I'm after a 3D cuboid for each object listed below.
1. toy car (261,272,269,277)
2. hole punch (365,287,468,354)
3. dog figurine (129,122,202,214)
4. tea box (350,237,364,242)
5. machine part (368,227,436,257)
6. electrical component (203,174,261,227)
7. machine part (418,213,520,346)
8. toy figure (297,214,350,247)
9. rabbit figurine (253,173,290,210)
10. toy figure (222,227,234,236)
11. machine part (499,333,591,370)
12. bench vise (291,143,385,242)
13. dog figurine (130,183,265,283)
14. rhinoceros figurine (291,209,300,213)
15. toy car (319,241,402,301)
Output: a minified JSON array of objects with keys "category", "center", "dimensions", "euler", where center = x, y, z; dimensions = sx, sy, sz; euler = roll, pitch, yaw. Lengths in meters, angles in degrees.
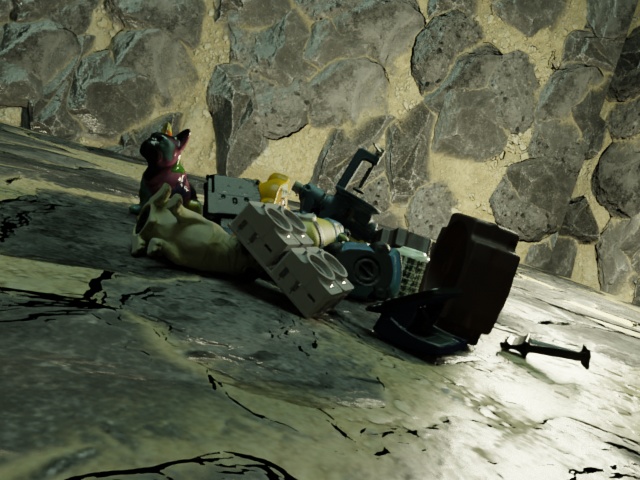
[{"category":"toy car","center":[-0.083,0.036,1.005],"dimensions":[0.089,0.053,0.202],"euler":[17,5,-22]},{"category":"hole punch","center":[0.145,0.121,0.777],"dimensions":[0.116,0.092,0.142],"euler":[-15,-10,34]},{"category":"dog figurine","center":[-0.330,-0.147,1.209],"dimensions":[0.109,0.219,0.191],"euler":[25,11,33]},{"category":"tea box","center":[0.116,0.001,1.523],"dimensions":[0.098,0.068,0.169],"euler":[20,-6,22]},{"category":"machine part","center":[0.192,0.038,1.270],"dimensions":[0.179,0.056,0.179],"euler":[14,-27,8]},{"category":"electrical component","center":[-0.175,-0.063,1.074],"dimensions":[0.115,0.134,0.058],"euler":[3,-34,-19]},{"category":"machine part","center":[0.246,0.062,0.908],"dimensions":[0.087,0.201,0.201],"euler":[18,6,-4]},{"category":"toy figure","center":[0.001,-0.005,1.106],"dimensions":[0.180,0.082,0.089],"euler":[17,35,-55]},{"category":"rabbit figurine","center":[-0.171,-0.089,1.280],"dimensions":[0.173,0.121,0.162],"euler":[12,28,17]},{"category":"toy figure","center":[-0.149,0.007,0.966],"dimensions":[0.155,0.057,0.064],"euler":[8,30,41]},{"category":"machine part","center":[0.380,0.183,0.905],"dimensions":[0.139,0.039,0.084],"euler":[8,-3,27]},{"category":"bench vise","center":[0.060,-0.117,1.234],"dimensions":[0.224,0.240,0.129],"euler":[32,3,10]},{"category":"dog figurine","center":[-0.195,0.006,0.881],"dimensions":[0.190,0.121,0.173],"euler":[29,2,-36]},{"category":"rhinoceros figurine","center":[-0.050,-0.047,1.449],"dimensions":[0.190,0.112,0.073],"euler":[8,-5,-1]},{"category":"toy car","center":[0.064,0.061,0.993],"dimensions":[0.162,0.109,0.103],"euler":[4,-14,-9]}]
